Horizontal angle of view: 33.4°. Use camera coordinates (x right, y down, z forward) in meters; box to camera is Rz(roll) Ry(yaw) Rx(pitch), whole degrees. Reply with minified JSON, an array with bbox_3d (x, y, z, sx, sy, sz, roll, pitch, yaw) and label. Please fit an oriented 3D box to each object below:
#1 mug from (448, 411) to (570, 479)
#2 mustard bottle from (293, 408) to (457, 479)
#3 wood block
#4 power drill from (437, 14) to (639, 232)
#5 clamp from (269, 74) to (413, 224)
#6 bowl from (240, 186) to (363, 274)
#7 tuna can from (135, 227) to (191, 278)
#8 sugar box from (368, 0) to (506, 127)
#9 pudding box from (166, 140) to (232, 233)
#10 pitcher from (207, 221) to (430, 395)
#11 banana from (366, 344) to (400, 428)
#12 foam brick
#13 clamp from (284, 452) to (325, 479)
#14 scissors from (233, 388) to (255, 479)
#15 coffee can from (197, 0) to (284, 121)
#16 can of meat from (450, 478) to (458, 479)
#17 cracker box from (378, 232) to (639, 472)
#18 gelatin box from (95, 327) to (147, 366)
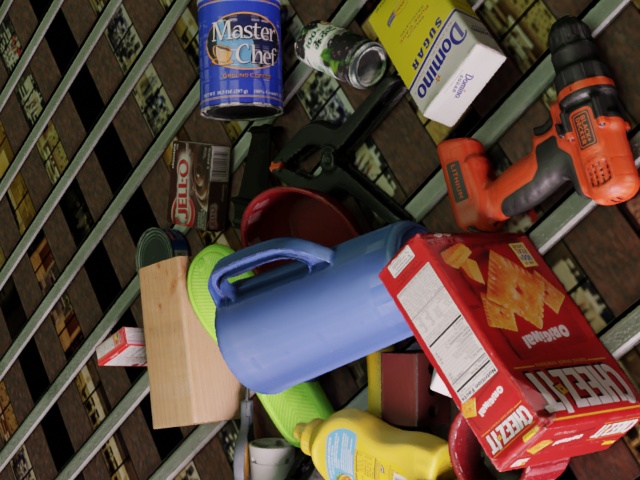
[{"bbox_3d":[0.181,0.181,1.002,0.093,0.081,0.117,-4,85,46],"label":"mug"},{"bbox_3d":[0.049,0.226,1.103,0.192,0.058,0.096,14,118,37],"label":"mustard bottle"},{"bbox_3d":[-0.162,0.130,1.355,0.090,0.090,0.206,-17,77,44],"label":"wood block"},{"bbox_3d":[0.200,-0.097,1.013,0.188,0.057,0.184,-29,65,42],"label":"power drill"},{"bbox_3d":[0.025,-0.083,1.209,0.210,0.036,0.164,-13,81,44],"label":"clamp"},{"bbox_3d":[-0.008,0.001,1.197,0.162,0.055,0.162,16,126,23],"label":"bowl"},{"bbox_3d":[-0.214,0.026,1.453,0.086,0.033,0.086,-2,87,46],"label":"tuna can"},{"bbox_3d":[0.115,-0.206,1.085,0.093,0.048,0.176,-53,37,28],"label":"sugar box"},{"bbox_3d":[-0.159,-0.071,1.396,0.090,0.039,0.113,11,96,46],"label":"pudding box"},{"bbox_3d":[0.009,0.062,1.100,0.243,0.148,0.145,-25,75,37],"label":"pitcher"},{"bbox_3d":[0.059,0.186,1.161,0.070,0.037,0.198,17,100,44],"label":"banana"},{"bbox_3d":[0.099,0.154,1.110,0.051,0.052,0.078,-3,86,46],"label":"foam brick"},{"bbox_3d":[-0.032,0.288,1.206,0.171,0.039,0.120,-55,21,-12],"label":"clamp"},{"bbox_3d":[-0.092,0.213,1.293,0.016,0.096,0.202,-3,87,6],"label":"scissors"},{"bbox_3d":[-0.096,-0.222,1.293,0.103,0.102,0.140,-6,84,46],"label":"coffee can"},{"bbox_3d":[0.152,0.270,1.016,0.084,0.101,0.057,19,102,43],"label":"can of meat"},{"bbox_3d":[0.174,0.090,0.956,0.072,0.163,0.214,-53,54,33],"label":"cracker box"},{"bbox_3d":[-0.246,0.144,1.442,0.073,0.089,0.030,-34,61,39],"label":"gelatin box"}]
